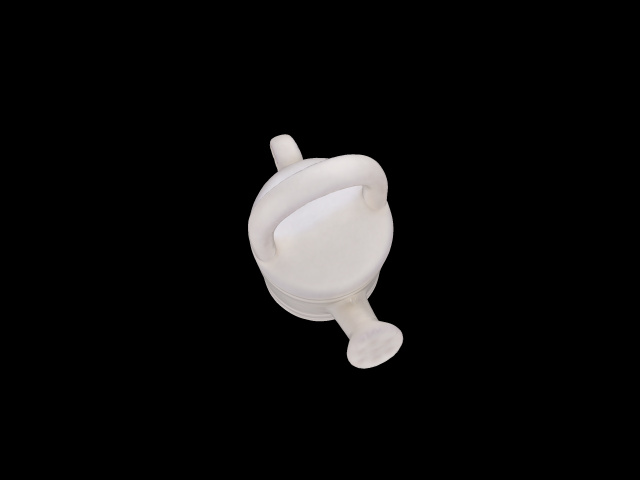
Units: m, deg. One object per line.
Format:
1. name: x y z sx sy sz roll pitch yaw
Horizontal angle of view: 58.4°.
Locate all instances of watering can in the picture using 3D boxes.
1. watering can: 0.006 0.000 0.400 0.172 0.194 0.101 44 79 11
